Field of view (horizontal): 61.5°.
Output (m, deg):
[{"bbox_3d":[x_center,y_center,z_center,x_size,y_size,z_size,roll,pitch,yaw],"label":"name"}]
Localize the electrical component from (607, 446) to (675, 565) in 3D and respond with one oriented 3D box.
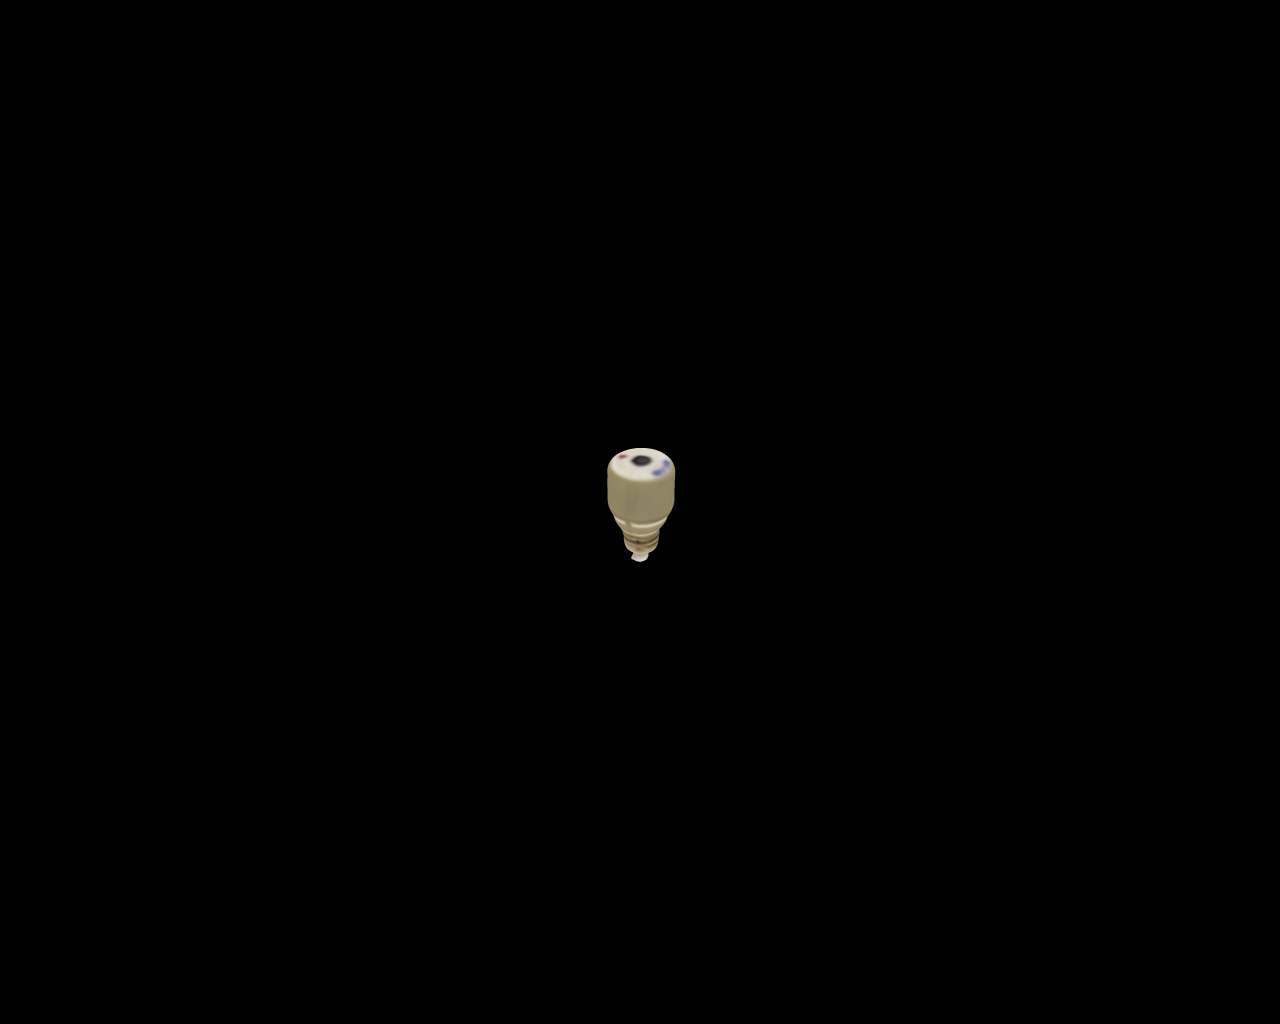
[{"bbox_3d":[0.001,-0.003,0.650,0.040,0.078,0.040,0,34,0],"label":"electrical component"}]
